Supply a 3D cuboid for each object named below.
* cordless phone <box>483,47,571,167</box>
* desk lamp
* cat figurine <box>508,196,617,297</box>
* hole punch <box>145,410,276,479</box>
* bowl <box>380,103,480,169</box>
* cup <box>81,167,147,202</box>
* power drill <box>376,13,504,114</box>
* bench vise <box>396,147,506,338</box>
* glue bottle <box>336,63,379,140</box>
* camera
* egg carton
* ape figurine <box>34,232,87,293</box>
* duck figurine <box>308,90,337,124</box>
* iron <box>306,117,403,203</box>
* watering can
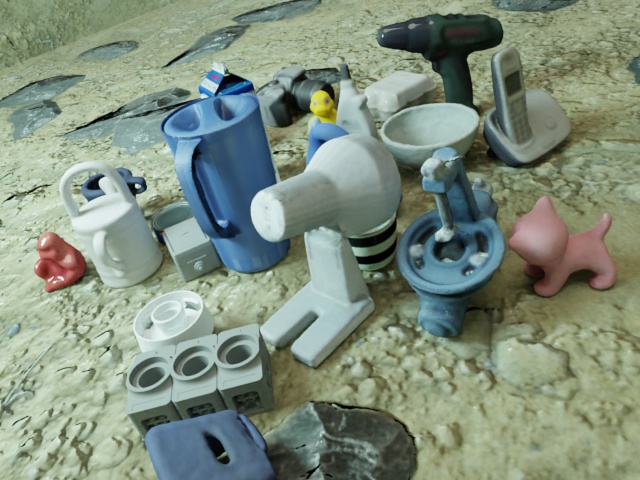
[{"bbox_3d":[0.327,-0.224,0.910,0.148,0.185,0.093,-33,39,-25],"label":"cordless phone"},{"bbox_3d":[0.006,0.002,0.683,0.117,0.214,0.204,18,46,38],"label":"desk lamp"},{"bbox_3d":[0.278,0.002,0.669,0.127,0.118,0.067,-11,35,5],"label":"cat figurine"},{"bbox_3d":[-0.099,0.210,0.537,0.101,0.091,0.108,-29,37,-19],"label":"hole punch"},{"bbox_3d":[0.190,-0.167,0.978,0.167,0.075,0.167,-10,35,7],"label":"bowl"},{"bbox_3d":[-0.350,-0.070,1.018,0.117,0.095,0.091,-5,36,13],"label":"cup"},{"bbox_3d":[0.225,-0.314,1.053,0.229,0.209,0.075,-18,35,-5],"label":"power drill"},{"bbox_3d":[0.149,-0.026,0.666,0.121,0.220,0.207,-4,36,15],"label":"bench vise"},{"bbox_3d":[0.060,-0.234,1.031,0.077,0.173,0.037,10,42,31],"label":"glue bottle"},{"bbox_3d":[-0.048,-0.321,1.257,0.136,0.101,0.143,16,45,37],"label":"camera"},{"bbox_3d":[0.161,-0.293,1.169,0.150,0.069,0.107,-35,39,-27],"label":"egg carton"},{"bbox_3d":[-0.416,0.028,0.907,0.077,0.092,0.076,10,41,31],"label":"ape figurine"},{"bbox_3d":[0.008,-0.264,1.170,0.077,0.086,0.104,-9,35,8],"label":"duck figurine"},{"bbox_3d":[0.025,-0.131,0.927,0.119,0.142,0.257,-24,36,-14],"label":"iron"},{"bbox_3d":[-0.323,-0.034,0.871,0.101,0.194,0.172,-28,37,-19],"label":"watering can"}]
